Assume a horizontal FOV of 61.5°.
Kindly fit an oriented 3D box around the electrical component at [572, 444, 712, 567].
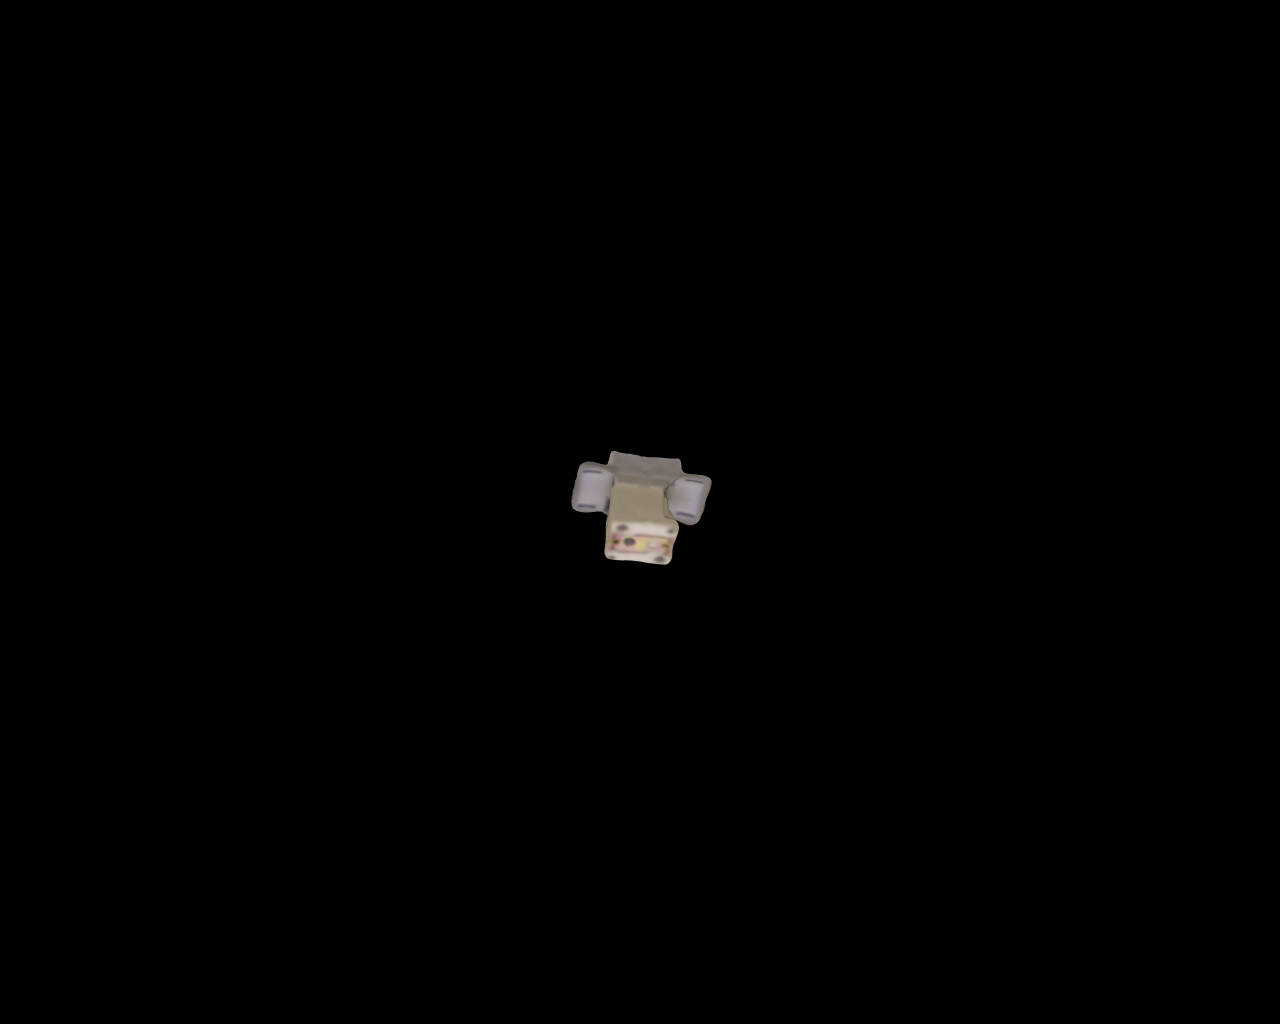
[{"bbox_3d":[0.001,-0.003,0.650,0.081,0.064,0.042,6,-43,-7],"label":"electrical component"}]
